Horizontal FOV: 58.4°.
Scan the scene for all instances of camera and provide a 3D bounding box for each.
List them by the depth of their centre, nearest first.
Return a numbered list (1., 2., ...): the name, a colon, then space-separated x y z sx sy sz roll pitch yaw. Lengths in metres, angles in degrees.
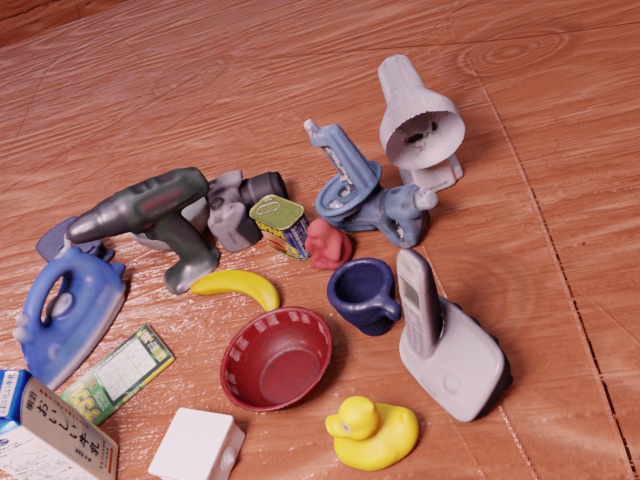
1. camera: -0.131 -0.072 1.032 0.136 0.101 0.143 -20 41 8

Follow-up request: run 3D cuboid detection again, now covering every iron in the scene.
1. iron: -0.439 0.117 0.962 0.118 0.142 0.258 -5 45 23

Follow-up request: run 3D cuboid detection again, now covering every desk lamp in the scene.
1. desk lamp: 0.152 -0.171 0.903 0.118 0.214 0.203 -20 41 8

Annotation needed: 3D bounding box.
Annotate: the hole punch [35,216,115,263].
1. hole punch: -0.481 0.019 1.124 0.109 0.091 0.100 -44 44 -19

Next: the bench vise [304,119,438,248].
1. bench vise: 0.071 -0.095 0.860 0.206 0.220 0.121 -6 45 22

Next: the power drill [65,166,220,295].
1. power drill: -0.267 -0.010 0.954 0.230 0.209 0.075 -38 42 -14

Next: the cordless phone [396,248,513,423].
1. cordless phone: 0.139 0.103 0.645 0.094 0.185 0.147 -37 42 -12

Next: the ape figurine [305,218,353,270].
1. ape figurine: 0.008 0.003 0.888 0.076 0.092 0.077 -29 41 -3

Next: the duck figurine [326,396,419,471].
1. duck figurine: 0.056 0.210 0.653 0.104 0.086 0.077 -17 42 11

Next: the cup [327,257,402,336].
1. cup: 0.074 0.090 0.762 0.092 0.095 0.117 -41 43 -17

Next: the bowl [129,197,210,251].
1. bowl: -0.271 -0.035 1.085 0.167 0.075 0.167 -14 42 14
